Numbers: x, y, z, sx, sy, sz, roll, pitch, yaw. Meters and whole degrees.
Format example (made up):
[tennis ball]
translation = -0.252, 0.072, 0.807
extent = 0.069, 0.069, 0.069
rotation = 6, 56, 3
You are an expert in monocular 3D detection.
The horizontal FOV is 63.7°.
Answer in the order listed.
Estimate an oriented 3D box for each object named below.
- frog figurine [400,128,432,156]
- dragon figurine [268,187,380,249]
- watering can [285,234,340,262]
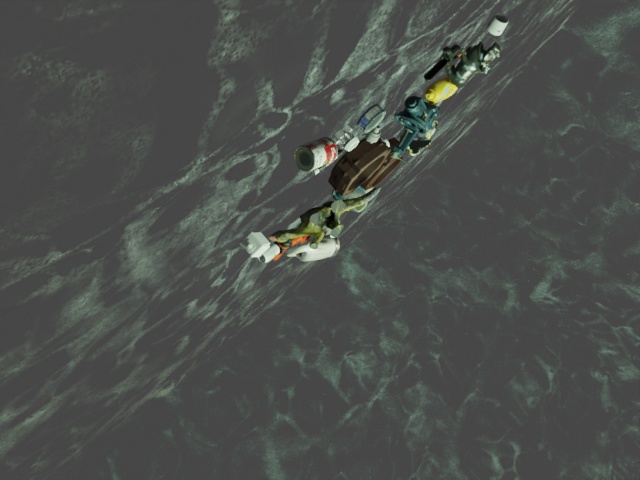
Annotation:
[frog figurine]
translation = 0.384, -0.434, 2.069
extent = 0.134, 0.122, 0.163
rotation = 112, -10, -53
[dragon figurine]
translation = 0.006, -0.093, 1.839
extent = 0.413, 0.120, 0.245
rotation = -31, -157, -15
[watering can]
translation = -0.013, 0.031, 2.214
extent = 0.225, 0.104, 0.344
rotation = -8, 174, -27
